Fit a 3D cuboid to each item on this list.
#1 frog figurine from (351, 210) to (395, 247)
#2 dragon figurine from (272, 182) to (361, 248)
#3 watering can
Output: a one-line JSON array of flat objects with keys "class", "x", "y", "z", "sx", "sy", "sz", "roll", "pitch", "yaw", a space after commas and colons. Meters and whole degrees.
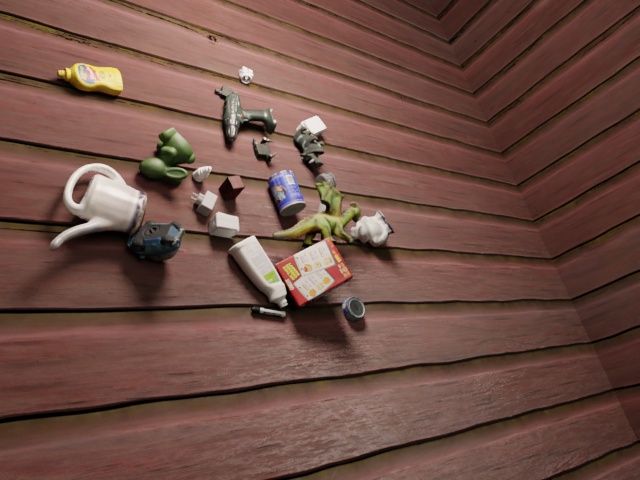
[{"class": "frog figurine", "x": 0.202, "y": -0.031, "z": 2.099, "sx": 0.160, "sy": 0.122, "sz": 0.137, "roll": -27, "pitch": 89, "yaw": -11}, {"class": "dragon figurine", "x": 0.006, "y": -0.095, "z": 1.897, "sx": 0.409, "sy": 0.121, "sz": 0.245, "roll": 9, "pitch": 74, "yaw": -38}, {"class": "watering can", "x": -0.606, "y": -0.075, "z": 1.434, "sx": 0.223, "sy": 0.102, "sz": 0.356, "roll": 22, "pitch": 42, "yaw": -26}]
